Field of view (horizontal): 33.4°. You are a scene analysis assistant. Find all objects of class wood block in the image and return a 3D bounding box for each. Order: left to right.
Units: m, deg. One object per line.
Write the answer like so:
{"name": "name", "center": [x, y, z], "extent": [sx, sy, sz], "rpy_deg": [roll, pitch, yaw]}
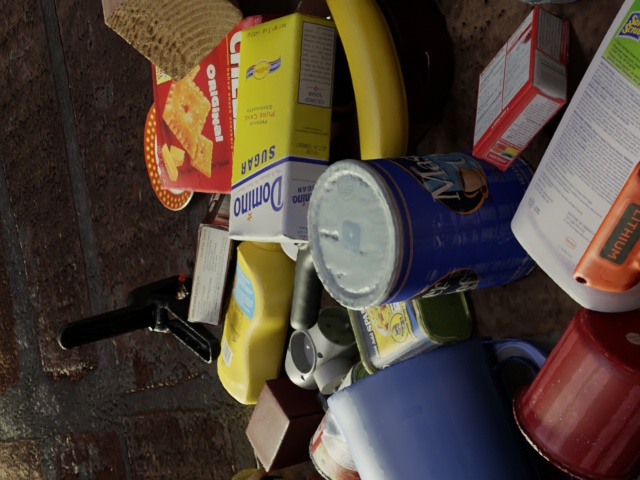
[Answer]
{"name": "wood block", "center": [-0.149, -0.249, 1.014], "extent": [0.090, 0.090, 0.206], "rpy_deg": [-42, 33, 15]}

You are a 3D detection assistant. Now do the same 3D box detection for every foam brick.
{"name": "foam brick", "center": [-0.030, 0.176, 1.032], "extent": [0.051, 0.052, 0.078], "rpy_deg": [53, 135, 36]}

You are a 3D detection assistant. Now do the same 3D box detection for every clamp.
{"name": "clamp", "center": [-0.179, 0.079, 1.135], "extent": [0.210, 0.164, 0.036], "rpy_deg": [-90, 4, -74]}
{"name": "clamp", "center": [-0.006, 0.001, 0.901], "extent": [0.120, 0.039, 0.172], "rpy_deg": [63, 147, 11]}

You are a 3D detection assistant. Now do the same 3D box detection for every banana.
{"name": "banana", "center": [0.034, -0.120, 0.800], "extent": [0.070, 0.037, 0.198], "rpy_deg": [-7, 91, 51]}

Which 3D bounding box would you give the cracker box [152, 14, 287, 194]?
{"name": "cracker box", "center": [-0.087, -0.128, 1.039], "extent": [0.214, 0.071, 0.164], "rpy_deg": [7, 102, 55]}

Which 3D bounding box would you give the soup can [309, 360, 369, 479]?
{"name": "soup can", "center": [0.039, 0.156, 0.910], "extent": [0.068, 0.068, 0.102], "rpy_deg": [57, 138, 33]}

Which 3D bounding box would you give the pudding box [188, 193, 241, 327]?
{"name": "pudding box", "center": [-0.104, 0.018, 1.084], "extent": [0.090, 0.039, 0.113], "rpy_deg": [-81, 0, -65]}

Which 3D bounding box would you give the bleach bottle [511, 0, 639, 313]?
{"name": "bleach bottle", "center": [0.202, -0.084, 0.629], "extent": [0.103, 0.067, 0.251], "rpy_deg": [52, 134, 40]}

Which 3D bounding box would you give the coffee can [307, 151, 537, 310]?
{"name": "coffee can", "center": [0.077, -0.010, 0.758], "extent": [0.103, 0.140, 0.103], "rpy_deg": [15, 109, 54]}

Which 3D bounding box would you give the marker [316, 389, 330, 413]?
{"name": "marker", "center": [0.029, 0.183, 0.974], "extent": [0.121, 0.020, 0.020], "rpy_deg": [57, 139, 33]}

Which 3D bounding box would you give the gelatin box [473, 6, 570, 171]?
{"name": "gelatin box", "center": [0.135, -0.102, 0.717], "extent": [0.073, 0.030, 0.089], "rpy_deg": [-53, 17, 46]}

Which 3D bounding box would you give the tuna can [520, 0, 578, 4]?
{"name": "tuna can", "center": [0.154, -0.199, 0.701], "extent": [0.086, 0.033, 0.086], "rpy_deg": [16, 110, 54]}

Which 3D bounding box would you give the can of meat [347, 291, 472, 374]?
{"name": "can of meat", "center": [0.069, 0.050, 0.853], "extent": [0.084, 0.057, 0.102], "rpy_deg": [-39, 60, 50]}

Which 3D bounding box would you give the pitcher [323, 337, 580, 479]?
{"name": "pitcher", "center": [0.115, 0.196, 0.767], "extent": [0.243, 0.144, 0.149], "rpy_deg": [68, 157, 14]}

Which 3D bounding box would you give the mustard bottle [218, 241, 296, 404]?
{"name": "mustard bottle", "center": [-0.058, 0.058, 1.042], "extent": [0.096, 0.058, 0.192], "rpy_deg": [-122, 38, -58]}

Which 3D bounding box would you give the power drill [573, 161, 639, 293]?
{"name": "power drill", "center": [0.233, 0.039, 0.563], "extent": [0.188, 0.057, 0.185], "rpy_deg": [35, 133, 18]}

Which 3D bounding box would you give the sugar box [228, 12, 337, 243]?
{"name": "sugar box", "center": [-0.032, -0.086, 0.861], "extent": [0.093, 0.048, 0.176], "rpy_deg": [0, 84, 57]}

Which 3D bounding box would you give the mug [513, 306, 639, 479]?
{"name": "mug", "center": [0.191, 0.099, 0.669], "extent": [0.117, 0.093, 0.082], "rpy_deg": [31, 122, 13]}
